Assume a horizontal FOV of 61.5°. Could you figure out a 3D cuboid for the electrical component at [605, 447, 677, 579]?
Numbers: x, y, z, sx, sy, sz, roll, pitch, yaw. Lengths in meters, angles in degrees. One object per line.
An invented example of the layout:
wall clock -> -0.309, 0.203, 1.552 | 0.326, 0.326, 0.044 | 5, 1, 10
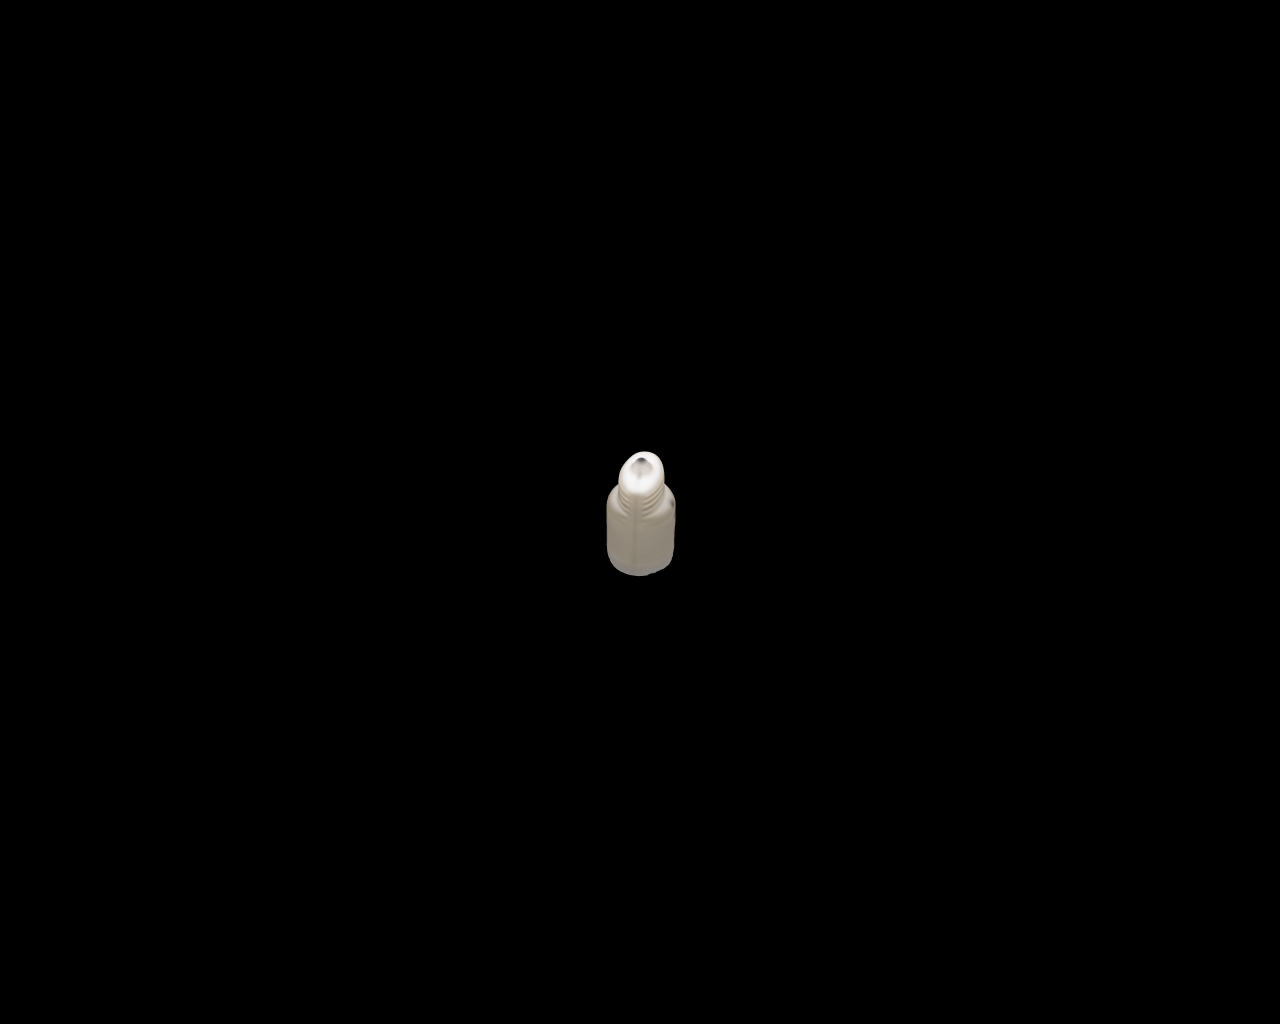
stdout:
electrical component -> 0.001, -0.003, 0.650 | 0.043, 0.080, 0.043 | 0, 43, 0
